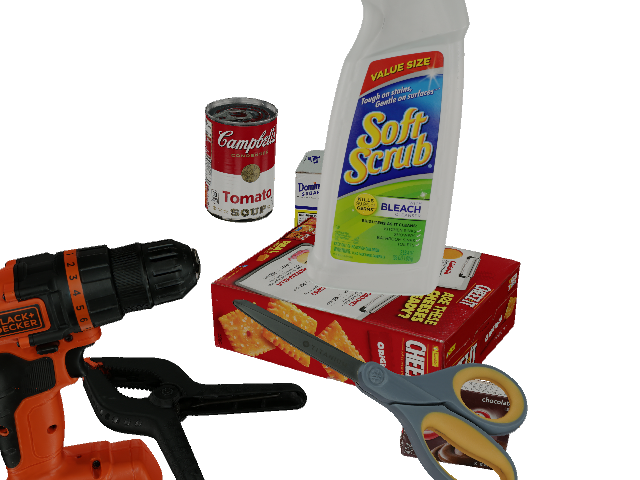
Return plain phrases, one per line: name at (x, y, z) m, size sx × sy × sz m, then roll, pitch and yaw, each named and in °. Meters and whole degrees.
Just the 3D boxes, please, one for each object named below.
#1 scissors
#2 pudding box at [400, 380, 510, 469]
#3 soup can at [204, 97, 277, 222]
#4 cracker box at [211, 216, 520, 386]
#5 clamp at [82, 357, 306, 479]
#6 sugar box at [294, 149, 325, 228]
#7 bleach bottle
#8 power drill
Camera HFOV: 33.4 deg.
scissors at (0.048, 0.078, 0.657) m, size 0.096 × 0.202 × 0.016 m, roll -44°, pitch -6°, yaw -34°
pudding box at (0.148, 0.194, 1.152) m, size 0.113 × 0.090 × 0.039 m, roll 8°, pitch 21°, yaw 1°
soup can at (-0.076, -0.077, 1.013) m, size 0.068 × 0.102 × 0.068 m, roll 3°, pitch 27°, yaw -2°
cracker box at (0.040, 0.056, 0.910) m, size 0.214 × 0.072 × 0.163 m, roll 13°, pitch 28°, yaw 28°
clamp at (-0.128, 0.148, 0.975) m, size 0.210 × 0.036 × 0.164 m, roll 22°, pitch 36°, yaw 32°
sugar box at (-0.005, -0.009, 1.242) m, size 0.048 × 0.176 × 0.093 m, roll 2°, pitch 21°, yaw 9°
bleach bottle at (0.047, -0.088, 0.744) m, size 0.102 × 0.251 × 0.068 m, roll 5°, pitch 23°, yaw 6°
power drill at (-0.158, 0.093, 0.707) m, size 0.184 × 0.188 × 0.057 m, roll -11°, pitch 25°, yaw -7°
